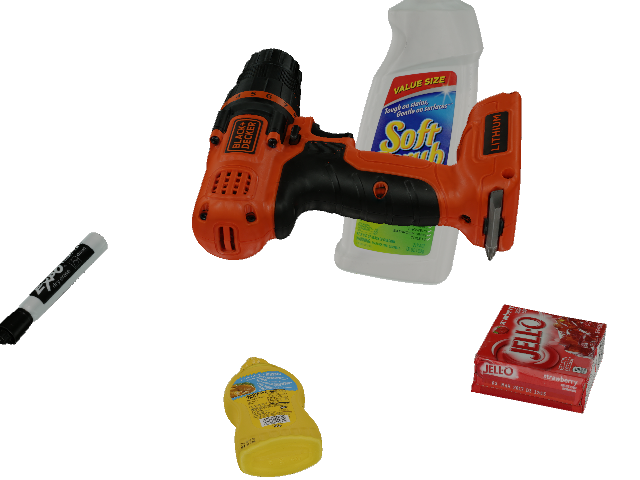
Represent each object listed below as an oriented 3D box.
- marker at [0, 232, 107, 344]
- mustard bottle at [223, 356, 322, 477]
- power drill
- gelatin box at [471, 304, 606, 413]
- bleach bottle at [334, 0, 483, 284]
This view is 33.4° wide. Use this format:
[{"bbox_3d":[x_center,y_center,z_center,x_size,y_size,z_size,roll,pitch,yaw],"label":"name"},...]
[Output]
[{"bbox_3d":[-0.207,0.037,0.823,0.020,0.020,0.121,0,37,36],"label":"marker"},{"bbox_3d":[-0.064,0.196,1.257,0.096,0.058,0.192,-9,29,-10],"label":"mustard bottle"},{"bbox_3d":[0.026,-0.056,0.647,0.188,0.057,0.184,2,43,8],"label":"power drill"},{"bbox_3d":[0.147,0.077,0.712,0.073,0.030,0.089,10,23,20],"label":"gelatin box"},{"bbox_3d":[0.072,-0.094,0.857,0.103,0.251,0.068,9,22,13],"label":"bleach bottle"}]
